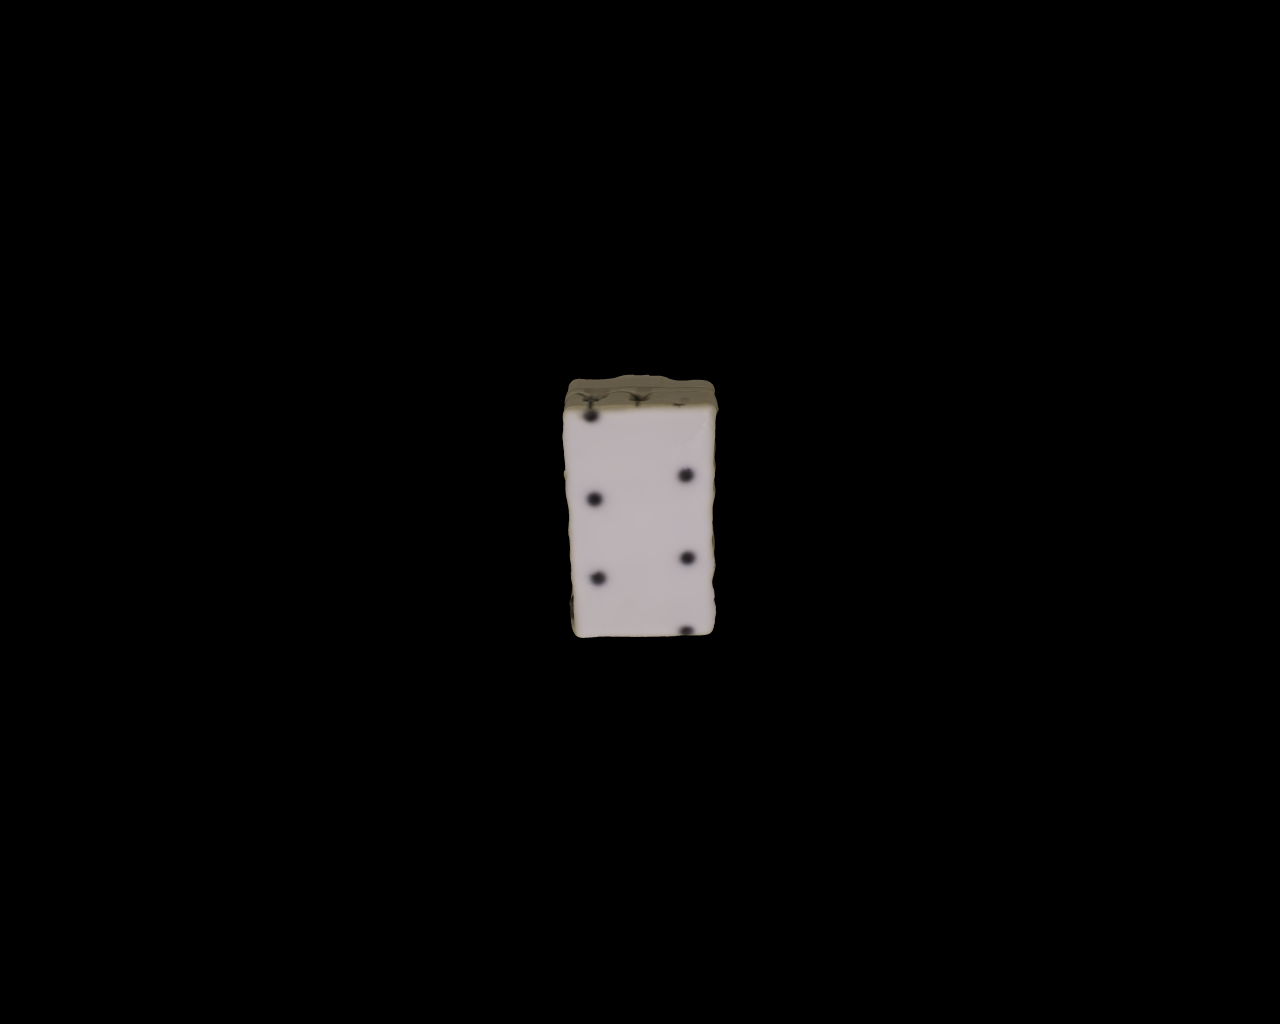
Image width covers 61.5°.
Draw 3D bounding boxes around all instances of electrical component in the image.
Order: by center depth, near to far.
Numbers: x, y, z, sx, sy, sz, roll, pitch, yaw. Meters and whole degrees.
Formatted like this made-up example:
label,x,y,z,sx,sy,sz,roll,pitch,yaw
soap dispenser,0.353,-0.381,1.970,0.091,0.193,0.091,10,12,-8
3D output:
label,x,y,z,sx,sy,sz,roll,pitch,yaw
electrical component,0.001,-0.003,0.650,0.089,0.150,0.062,0,24,0
